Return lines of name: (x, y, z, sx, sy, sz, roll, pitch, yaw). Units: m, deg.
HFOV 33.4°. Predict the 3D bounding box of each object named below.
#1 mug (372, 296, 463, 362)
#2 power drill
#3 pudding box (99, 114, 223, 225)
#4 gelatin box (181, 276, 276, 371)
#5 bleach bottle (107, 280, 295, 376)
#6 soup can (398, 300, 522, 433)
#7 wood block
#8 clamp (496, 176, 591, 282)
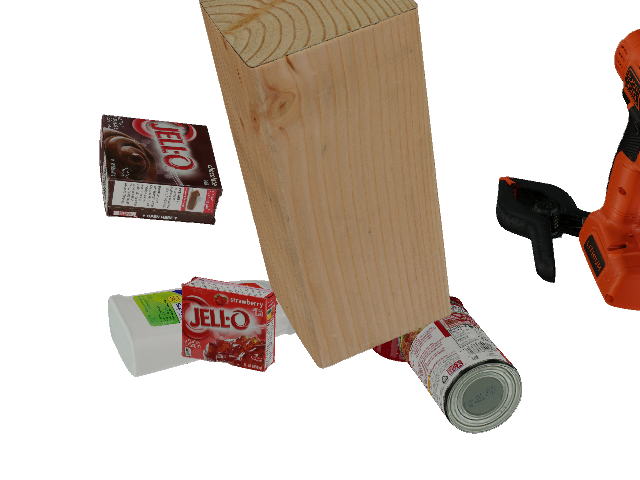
mug: (0.114, 0.092, 1.272, 0.117, 0.081, 0.093, 0, 22, -8)
power drill: (0.249, -0.042, 0.794, 0.057, 0.188, 0.184, 3, 35, -3)
pudding box: (-0.132, -0.059, 0.865, 0.090, 0.039, 0.113, 4, 34, -16)
gelatin box: (-0.087, 0.078, 1.000, 0.089, 0.073, 0.030, 9, 18, 19)
bleach bottle: (-0.109, 0.084, 1.228, 0.250, 0.068, 0.103, -12, 34, -23)
soup can: (0.113, 0.101, 0.871, 0.068, 0.068, 0.102, 0, 25, -19)
wood block: (0.007, -0.041, 0.597, 0.090, 0.206, 0.090, -21, 40, -11)
clamp: (0.238, -0.020, 1.055, 0.120, 0.039, 0.171, -8, 34, -14)
